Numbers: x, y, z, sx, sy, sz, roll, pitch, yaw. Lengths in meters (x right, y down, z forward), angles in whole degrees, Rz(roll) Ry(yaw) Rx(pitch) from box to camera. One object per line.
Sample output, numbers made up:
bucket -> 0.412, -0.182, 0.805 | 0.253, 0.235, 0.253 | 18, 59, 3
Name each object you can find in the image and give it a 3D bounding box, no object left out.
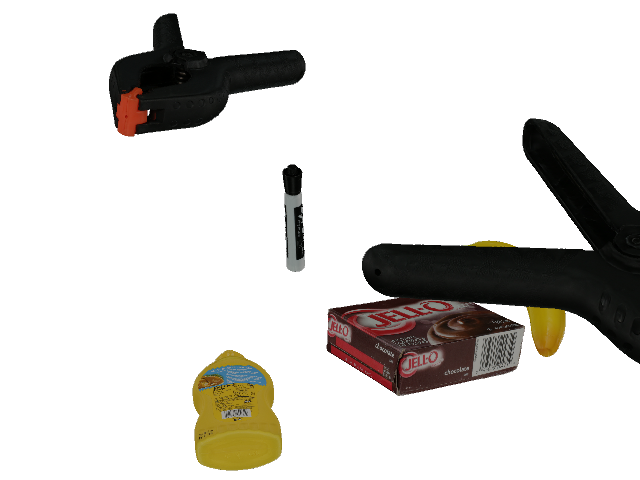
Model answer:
banana -> 0.209, 0.050, 1.109 | 0.069, 0.037, 0.198 | -32, 37, -4
pudding box -> 0.074, 0.070, 0.764 | 0.113, 0.039, 0.090 | -5, 18, -32
marker -> -0.026, -0.022, 1.044 | 0.020, 0.121, 0.020 | -1, 37, 0
clamp -> -0.099, -0.118, 0.738 | 0.120, 0.039, 0.171 | 18, 28, 24
mustard bottle -> -0.101, 0.187, 1.249 | 0.096, 0.058, 0.191 | -5, 28, -6
clamp -> 0.136, 0.017, 0.502 | 0.164, 0.036, 0.210 | -32, 49, -33
